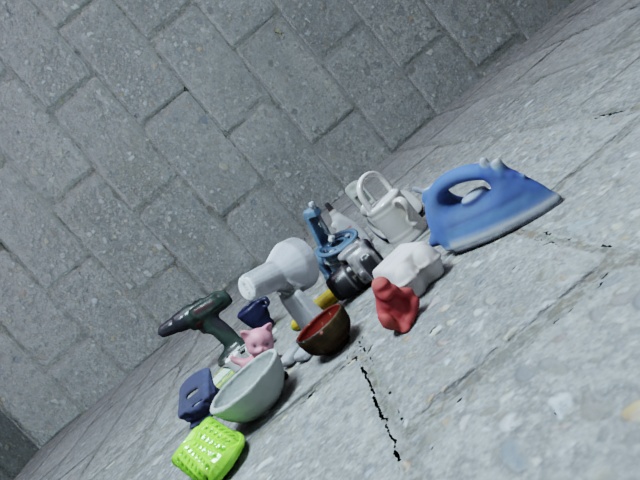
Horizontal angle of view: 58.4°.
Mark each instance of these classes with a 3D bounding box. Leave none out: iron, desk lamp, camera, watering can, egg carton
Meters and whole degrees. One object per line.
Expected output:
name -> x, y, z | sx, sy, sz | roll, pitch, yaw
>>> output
iron -> 0.278, -0.079, 1.008 | 0.119, 0.141, 0.257 | -46, 10, -36
desk lamp -> -0.064, 0.124, 1.229 | 0.117, 0.213, 0.204 | -32, 11, 45
camera -> 0.076, 0.065, 1.313 | 0.137, 0.101, 0.143 | -39, 8, 7
watering can -> 0.157, -0.077, 1.386 | 0.172, 0.194, 0.101 | -32, 11, 45
egg carton -> 0.163, 0.056, 1.063 | 0.107, 0.069, 0.150 | -42, 8, -15

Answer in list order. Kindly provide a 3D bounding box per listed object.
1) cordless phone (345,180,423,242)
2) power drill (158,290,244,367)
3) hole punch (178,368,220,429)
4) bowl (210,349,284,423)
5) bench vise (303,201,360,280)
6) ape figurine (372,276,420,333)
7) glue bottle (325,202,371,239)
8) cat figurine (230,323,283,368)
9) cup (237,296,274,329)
cordless phone -> 0.167, -0.101, 1.509 | 0.147, 0.185, 0.094 | -41, 8, -7
power drill -> -0.332, 0.270, 1.706 | 0.230, 0.208, 0.075 | -42, 8, -13
hole punch -> -0.283, 0.369, 1.345 | 0.108, 0.091, 0.101 | -38, 8, 17
bowl -> -0.123, 0.290, 1.087 | 0.167, 0.075, 0.167 | -39, 8, 7
bench vise -> 0.009, 0.011, 1.496 | 0.207, 0.220, 0.122 | -34, 10, 37
ape figurine -> 0.118, 0.100, 0.942 | 0.078, 0.092, 0.076 | -40, 8, -2
glue bottle -> 0.070, -0.041, 1.672 | 0.078, 0.173, 0.037 | -40, 8, 0
cat figurine -> -0.142, 0.246, 1.265 | 0.127, 0.118, 0.067 | -38, 8, 16
cup -> -0.167, 0.216, 1.642 | 0.117, 0.095, 0.092 | -35, 9, 31
